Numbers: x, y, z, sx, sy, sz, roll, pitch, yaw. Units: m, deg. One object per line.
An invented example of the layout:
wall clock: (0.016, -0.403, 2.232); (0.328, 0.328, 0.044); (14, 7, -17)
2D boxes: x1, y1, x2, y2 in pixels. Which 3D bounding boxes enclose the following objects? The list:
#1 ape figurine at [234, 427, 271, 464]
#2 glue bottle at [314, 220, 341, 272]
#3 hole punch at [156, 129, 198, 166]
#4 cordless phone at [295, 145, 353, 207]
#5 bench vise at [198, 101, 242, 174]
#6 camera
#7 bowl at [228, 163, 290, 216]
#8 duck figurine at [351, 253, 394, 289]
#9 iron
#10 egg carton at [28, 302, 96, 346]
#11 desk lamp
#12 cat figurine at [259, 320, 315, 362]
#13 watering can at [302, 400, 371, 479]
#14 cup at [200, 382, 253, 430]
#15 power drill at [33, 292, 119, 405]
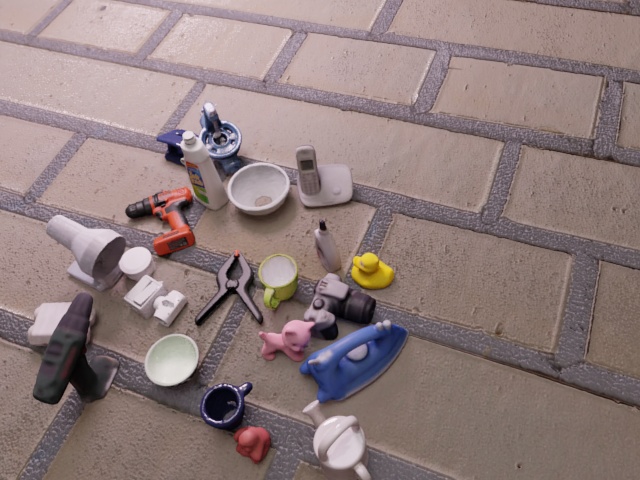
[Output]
ape figurine: (-0.139, 0.406, 1.152); (0.076, 0.092, 0.077); (-23, 55, -9)
glue bottle: (0.013, 0.005, 1.365); (0.037, 0.173, 0.078); (-30, 57, -14)
hole punch: (-0.406, -0.286, 1.670); (0.108, 0.091, 0.101); (20, 60, 19)
cordless phone: (0.009, -0.174, 1.484); (0.147, 0.185, 0.094); (-8, 54, 1)
bench vise: (-0.305, -0.311, 1.596); (0.206, 0.220, 0.122); (37, 67, 28)
camera: (0.049, 0.153, 1.301); (0.136, 0.101, 0.143); (16, 59, 17)
bowl: (-0.159, -0.123, 1.536); (0.167, 0.075, 0.167); (-3, 55, 5)
duck figurine: (0.124, 0.066, 1.362); (0.104, 0.086, 0.077); (12, 57, 15)
iron: (0.082, 0.231, 1.218); (0.258, 0.142, 0.118); (-29, 57, -13)
egg carton: (-0.614, 0.202, 1.367); (0.150, 0.069, 0.107); (-3, 55, 5)
desk lamp: (-0.558, 0.034, 1.389); (0.202, 0.214, 0.118); (21, 60, 20)
cat figurine: (-0.073, 0.215, 1.262); (0.127, 0.118, 0.067); (-1, 55, 7)
watering can: (0.031, 0.383, 1.084); (0.172, 0.194, 0.101); (22, 61, 21)
cup: (-0.184, 0.349, 1.196); (0.118, 0.095, 0.091); (-37, 59, -18)
power drill: (-0.517, 0.254, 1.233); (0.075, 0.209, 0.230); (8, 57, 13)
